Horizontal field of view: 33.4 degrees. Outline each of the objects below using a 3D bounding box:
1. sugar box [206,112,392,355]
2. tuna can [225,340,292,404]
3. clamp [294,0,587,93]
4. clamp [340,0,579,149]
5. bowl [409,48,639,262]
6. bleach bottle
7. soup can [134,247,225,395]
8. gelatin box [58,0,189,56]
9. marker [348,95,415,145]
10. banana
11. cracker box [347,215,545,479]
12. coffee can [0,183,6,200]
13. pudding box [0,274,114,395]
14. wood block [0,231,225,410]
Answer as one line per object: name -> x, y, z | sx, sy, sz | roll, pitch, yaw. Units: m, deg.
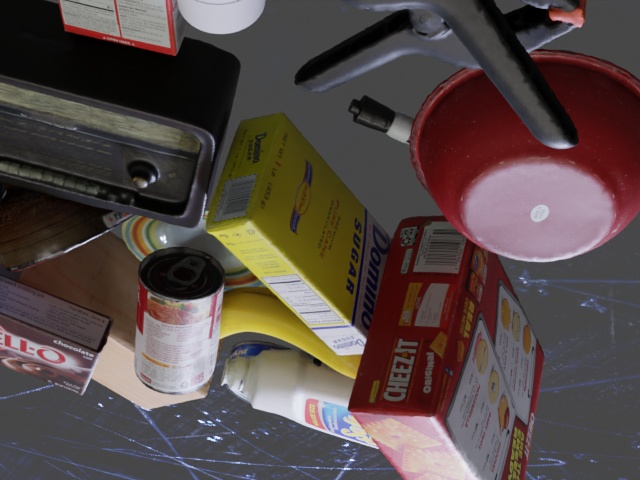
sugar box -> -0.005, 0.001, 0.759 | 0.048, 0.093, 0.176 | -9, 142, 36
tuna can -> -0.051, 0.134, 1.049 | 0.086, 0.033, 0.086 | 11, 149, 7
clamp -> 0.053, -0.136, 0.570 | 0.172, 0.039, 0.120 | -4, 139, 18
clamp -> 0.066, -0.154, 0.510 | 0.210, 0.036, 0.165 | 27, 120, 2
bowl -> 0.133, -0.036, 0.651 | 0.162, 0.055, 0.162 | 7, 139, 6
bleach bottle -> 0.032, 0.152, 0.988 | 0.250, 0.068, 0.103 | 14, 147, -8
soup can -> -0.114, 0.066, 0.858 | 0.068, 0.068, 0.102 | 13, 125, 4
gelatin box -> -0.117, -0.154, 0.622 | 0.073, 0.030, 0.089 | 13, 148, 5
marker -> 0.074, -0.064, 0.693 | 0.121, 0.020, 0.020 | 22, 148, -12
banana -> -0.034, 0.072, 0.869 | 0.198, 0.037, 0.069 | 3, 116, 40
cracker box -> 0.104, 0.107, 0.813 | 0.072, 0.164, 0.213 | 0, 145, 27
coffee can -> -0.296, -0.027, 0.795 | 0.103, 0.140, 0.103 | 11, 148, 7
pudding box -> -0.229, 0.075, 0.853 | 0.113, 0.039, 0.090 | 21, 147, -10
wood block -> -0.189, 0.060, 0.937 | 0.091, 0.090, 0.205 | -18, 136, 41
